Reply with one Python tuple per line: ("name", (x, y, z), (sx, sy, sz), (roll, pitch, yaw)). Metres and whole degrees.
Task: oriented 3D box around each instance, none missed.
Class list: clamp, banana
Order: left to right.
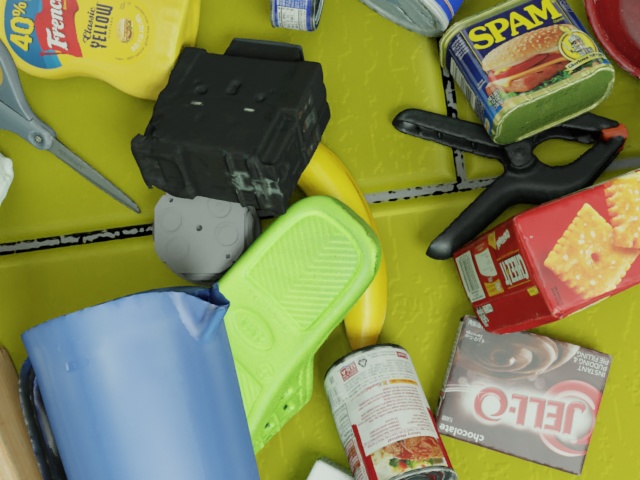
("banana", (0.007, -0.012, 0.807), (0.070, 0.037, 0.198), (-34, 81, 19))
("clamp", (0.139, -0.066, 0.798), (0.171, 0.039, 0.120), (-21, 78, -3))

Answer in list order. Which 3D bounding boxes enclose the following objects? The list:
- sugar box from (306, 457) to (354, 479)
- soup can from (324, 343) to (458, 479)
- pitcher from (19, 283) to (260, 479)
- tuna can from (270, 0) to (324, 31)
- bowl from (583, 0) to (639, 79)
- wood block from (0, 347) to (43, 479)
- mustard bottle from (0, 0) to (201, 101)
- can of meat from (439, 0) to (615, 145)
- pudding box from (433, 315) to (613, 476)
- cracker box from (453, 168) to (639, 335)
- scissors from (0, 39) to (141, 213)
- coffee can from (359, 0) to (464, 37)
("sugar box", (0.056, 0.239, 0.773), (0.176, 0.048, 0.093), (27, 87, 11))
("soup can", (0.048, 0.133, 0.754), (0.068, 0.068, 0.102), (-21, 56, 3))
("pitcher", (-0.109, 0.158, 0.700), (0.144, 0.149, 0.243), (-14, 84, -15))
("tuna can", (-0.014, -0.200, 0.800), (0.034, 0.086, 0.086), (9, 85, 3))
("bowl", (0.271, -0.181, 0.788), (0.162, 0.055, 0.162), (0, 85, 5))
("wood block", (-0.244, 0.190, 0.781), (0.090, 0.091, 0.206), (-26, 83, 2))
("mustard bottle", (-0.194, -0.170, 0.825), (0.191, 0.058, 0.096), (12, 100, 7))
("can of meat", (0.151, -0.126, 0.776), (0.102, 0.057, 0.084), (-24, 64, -6))
("pudding box", (0.146, 0.112, 0.779), (0.113, 0.039, 0.090), (15, 87, 6))
("cracker box", (0.211, -0.007, 0.703), (0.213, 0.164, 0.072), (-19, 84, -8))
("scissors", (-0.218, -0.099, 0.821), (0.202, 0.016, 0.096), (25, 127, 8))
("coffee can", (0.085, -0.237, 0.785), (0.103, 0.103, 0.140), (32, 88, 7))
